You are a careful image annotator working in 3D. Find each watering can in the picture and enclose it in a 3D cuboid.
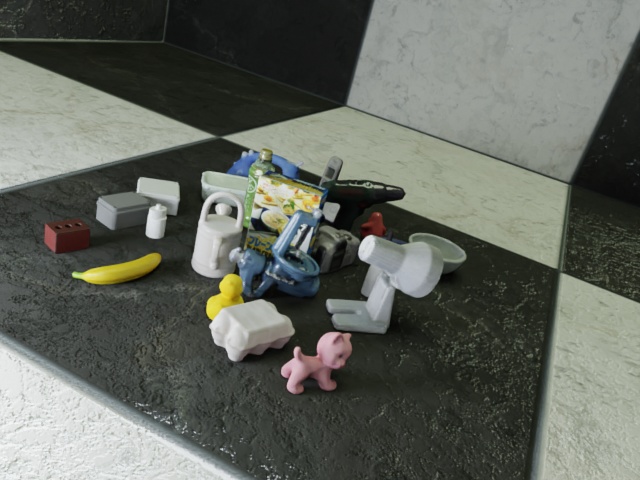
[{"bbox_3d":[-0.228,-0.025,1.297,0.101,0.194,0.172,0,29,-30],"label":"watering can"}]

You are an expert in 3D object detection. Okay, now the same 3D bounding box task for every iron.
[{"bbox_3d":[-0.175,-0.214,1.795,0.258,0.141,0.119,18,24,5],"label":"iron"}]

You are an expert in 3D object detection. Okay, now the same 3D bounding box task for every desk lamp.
[{"bbox_3d":[0.142,0.093,1.245,0.204,0.213,0.117,6,26,-20],"label":"desk lamp"}]

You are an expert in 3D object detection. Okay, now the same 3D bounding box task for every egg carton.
[{"bbox_3d":[-0.129,0.170,1.093,0.151,0.069,0.107,-10,35,-44],"label":"egg carton"}]

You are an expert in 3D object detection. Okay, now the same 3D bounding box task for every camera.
[{"bbox_3d":[0.014,0.005,1.491,0.136,0.101,0.144,31,28,30],"label":"camera"}]

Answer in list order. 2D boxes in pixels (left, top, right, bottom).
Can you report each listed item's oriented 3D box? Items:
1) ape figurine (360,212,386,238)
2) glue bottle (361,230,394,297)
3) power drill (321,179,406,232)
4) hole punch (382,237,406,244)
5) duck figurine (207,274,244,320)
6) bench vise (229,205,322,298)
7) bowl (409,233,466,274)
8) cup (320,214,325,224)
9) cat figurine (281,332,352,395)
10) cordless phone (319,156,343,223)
[{"bbox_3d":[0.161,-0.039,1.685,0.078,0.092,0.076,13,25,-6],"label":"ape figurine"},{"bbox_3d":[0.149,0.054,1.380,0.037,0.173,0.078,26,26,22],"label":"glue bottle"},{"bbox_3d":[0.100,-0.073,1.579,0.230,0.208,0.075,13,25,-6],"label":"power drill"},{"bbox_3d":[0.190,0.022,1.574,0.108,0.091,0.101,13,24,-5],"label":"hole punch"},{"bbox_3d":[-0.185,0.113,1.162,0.077,0.086,0.105,18,25,6],"label":"duck figurine"},{"bbox_3d":[-0.080,0.029,1.241,0.208,0.220,0.121,-2,30,-34],"label":"bench vise"},{"bbox_3d":[0.320,0.049,1.612,0.167,0.075,0.167,13,25,-6],"label":"bowl"},{"bbox_3d":[-0.051,-0.042,1.559,0.118,0.095,0.091,9,25,-14],"label":"cup"},{"bbox_3d":[0.004,0.209,1.032,0.128,0.118,0.067,1,28,-29],"label":"cat figurine"},{"bbox_3d":[0.050,-0.151,1.742,0.147,0.185,0.094,33,29,33],"label":"cordless phone"}]
